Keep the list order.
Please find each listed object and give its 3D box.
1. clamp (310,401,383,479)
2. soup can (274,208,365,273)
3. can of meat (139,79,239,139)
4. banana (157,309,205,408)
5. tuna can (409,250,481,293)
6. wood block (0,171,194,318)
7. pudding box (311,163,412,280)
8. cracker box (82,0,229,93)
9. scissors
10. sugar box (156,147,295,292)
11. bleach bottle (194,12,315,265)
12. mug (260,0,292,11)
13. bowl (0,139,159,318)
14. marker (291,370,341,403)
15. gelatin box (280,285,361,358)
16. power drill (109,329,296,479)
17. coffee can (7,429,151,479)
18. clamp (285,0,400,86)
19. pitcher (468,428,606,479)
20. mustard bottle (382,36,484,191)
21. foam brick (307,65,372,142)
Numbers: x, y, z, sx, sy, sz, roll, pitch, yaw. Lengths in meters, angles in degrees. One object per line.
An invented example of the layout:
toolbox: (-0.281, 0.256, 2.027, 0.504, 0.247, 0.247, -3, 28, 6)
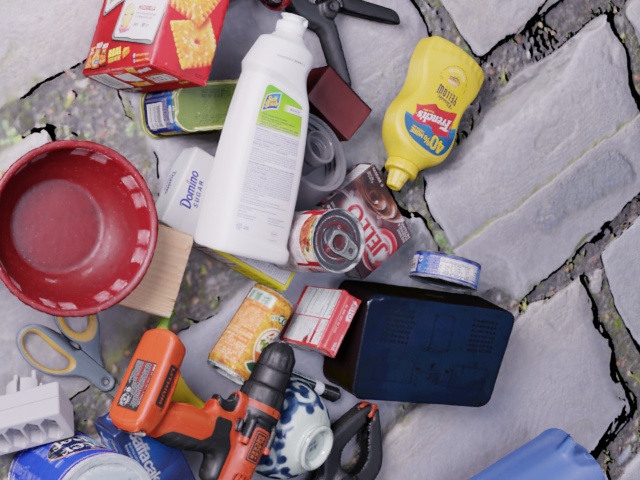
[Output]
clamp: (0.028, 0.298, 1.282, 0.164, 0.036, 0.210, 37, 72, -29)
soup can: (-0.008, 0.001, 1.151, 0.068, 0.102, 0.068, 0, 89, -33)
can of meat: (-0.129, -0.140, 1.135, 0.101, 0.084, 0.057, -9, 97, -32)
banana: (-0.140, 0.168, 1.159, 0.069, 0.037, 0.197, -29, 118, -2)
tuna can: (0.155, 0.039, 1.323, 0.086, 0.086, 0.034, 18, 81, -32)
wood block: (-0.244, 0.005, 1.065, 0.205, 0.090, 0.091, 20, 82, -32)
pudding box: (0.049, -0.023, 1.280, 0.090, 0.039, 0.113, -41, 113, -25)
cracker box: (-0.149, -0.258, 1.070, 0.072, 0.164, 0.213, 20, 82, -34)
scissors: (-0.225, 0.129, 1.127, 0.201, 0.016, 0.096, 33, 75, -30)
sugar box: (-0.095, -0.021, 1.185, 0.176, 0.048, 0.093, 32, 74, -27)
bleach bottle: (-0.052, -0.106, 1.102, 0.102, 0.068, 0.251, 14, 91, -42)
mug: (-0.068, -0.306, 1.167, 0.093, 0.082, 0.117, -39, 111, -25)
bowl: (-0.234, -0.011, 0.984, 0.161, 0.055, 0.162, -2, 94, -32)
marker: (-0.024, 0.166, 1.254, 0.121, 0.020, 0.020, 26, 78, -31)
gelatin box: (0.001, 0.092, 1.224, 0.030, 0.089, 0.073, 34, 74, -28)
power drill: (-0.112, 0.162, 1.097, 0.187, 0.057, 0.184, 37, 66, -39)
coffee can: (-0.237, 0.247, 1.050, 0.102, 0.141, 0.103, -2, 93, -33)
clamp: (0.018, -0.274, 1.249, 0.120, 0.039, 0.171, -48, 115, -23)
pitcher: (0.241, 0.357, 1.377, 0.242, 0.145, 0.149, -21, 91, -26)
mustard bottle: (0.128, -0.148, 1.313, 0.096, 0.058, 0.191, 33, 75, -30)
foam brick: (0.009, -0.157, 1.241, 0.078, 0.053, 0.051, 43, 70, -25)
